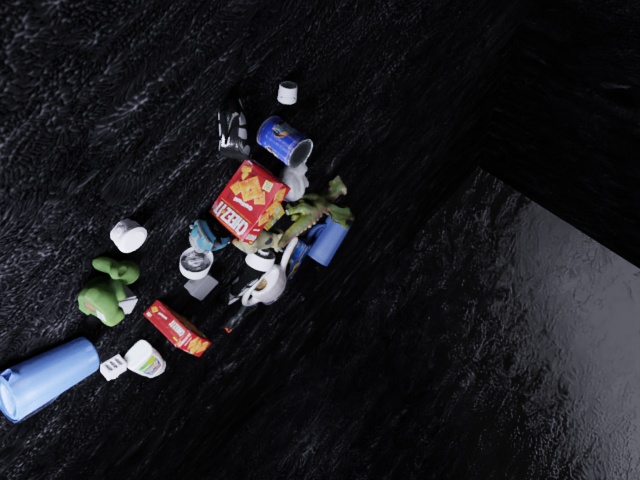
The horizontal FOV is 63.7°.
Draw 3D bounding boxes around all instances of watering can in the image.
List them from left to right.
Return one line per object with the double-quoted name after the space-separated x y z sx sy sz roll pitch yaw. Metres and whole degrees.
-0.188 0.147 2.148 0.350 0.105 0.221 -48 160 -9 "watering can"

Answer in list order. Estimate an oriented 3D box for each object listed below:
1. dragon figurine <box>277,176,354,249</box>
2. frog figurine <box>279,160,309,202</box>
0.006 -0.095 1.894 0.119 0.243 0.420 89 12 -47 "dragon figurine"
-0.086 -0.214 1.766 0.158 0.125 0.136 -46 141 17 "frog figurine"
